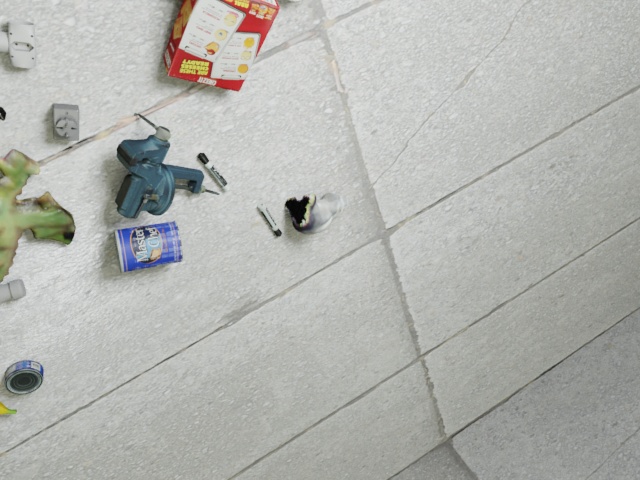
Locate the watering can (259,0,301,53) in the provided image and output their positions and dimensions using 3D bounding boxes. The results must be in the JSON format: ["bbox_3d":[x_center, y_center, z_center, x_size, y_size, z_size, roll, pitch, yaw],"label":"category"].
[{"bbox_3d":[-0.098,-0.560,1.043,0.222,0.106,0.344,27,113,-37],"label":"watering can"}]

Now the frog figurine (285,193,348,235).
[{"bbox_3d":[0.004,-0.070,1.393,0.159,0.125,0.135,7,149,-41],"label":"frog figurine"}]

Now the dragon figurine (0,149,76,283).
[{"bbox_3d":[-0.644,0.000,1.086,0.244,0.124,0.402,-13,124,-32],"label":"dragon figurine"}]
